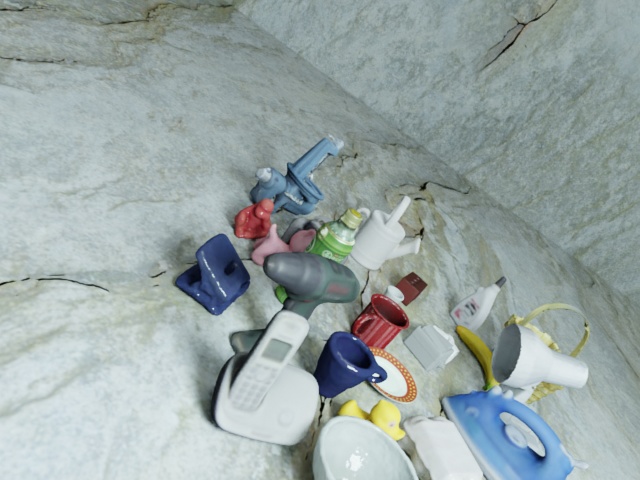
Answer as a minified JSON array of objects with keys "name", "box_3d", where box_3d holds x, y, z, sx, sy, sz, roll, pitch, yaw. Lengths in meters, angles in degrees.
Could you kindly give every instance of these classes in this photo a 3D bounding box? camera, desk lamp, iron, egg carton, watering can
[{"name":"camera","box_3d":[0.012,0.004,1.258,0.143,0.100,0.137,44,25,15]},{"name":"desk lamp","box_3d":[0.414,0.291,1.153,0.203,0.213,0.118,32,25,-12]},{"name":"iron","box_3d":[0.348,0.353,1.041,0.119,0.141,0.257,0,43,-54]},{"name":"egg carton","box_3d":[0.192,0.353,0.920,0.108,0.069,0.150,16,32,-39]},{"name":"watering can","box_3d":[0.166,-0.024,1.404,0.173,0.194,0.101,29,25,-18]}]

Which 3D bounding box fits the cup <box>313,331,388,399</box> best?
[{"name":"cup","box_3d":[0.041,0.216,0.928,0.118,0.095,0.091,32,25,-12]}]

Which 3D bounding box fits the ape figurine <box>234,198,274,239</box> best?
[{"name":"ape figurine","box_3d":[-0.128,-0.047,1.172,0.078,0.092,0.076,32,24,-10]}]

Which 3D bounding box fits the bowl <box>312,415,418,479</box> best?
[{"name":"bowl","box_3d":[0.051,0.326,0.770,0.168,0.074,0.167,30,25,-15]}]

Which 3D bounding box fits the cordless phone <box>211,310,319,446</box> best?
[{"name":"cordless phone","box_3d":[-0.047,0.181,0.761,0.148,0.185,0.094,23,28,-29]}]

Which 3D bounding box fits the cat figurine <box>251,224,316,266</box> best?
[{"name":"cat figurine","box_3d":[-0.055,0.011,1.136,0.128,0.117,0.067,28,26,-20]}]

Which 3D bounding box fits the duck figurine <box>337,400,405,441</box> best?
[{"name":"duck figurine","box_3d":[0.083,0.280,0.881,0.104,0.086,0.078,44,25,14]}]

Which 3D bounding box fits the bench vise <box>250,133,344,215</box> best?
[{"name":"bench vise","box_3d":[-0.042,-0.146,1.309,0.121,0.219,0.208,44,25,15]}]

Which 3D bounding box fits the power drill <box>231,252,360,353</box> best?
[{"name":"power drill","box_3d":[-0.044,0.103,0.876,0.230,0.208,0.075,2,41,-52]}]

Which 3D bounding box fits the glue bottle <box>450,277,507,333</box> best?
[{"name":"glue bottle","box_3d":[0.404,0.154,1.433,0.037,0.173,0.078,10,35,-45]}]

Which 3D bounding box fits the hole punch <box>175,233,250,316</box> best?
[{"name":"hole punch","box_3d":[-0.163,0.054,0.946,0.101,0.091,0.109,37,24,0]}]
